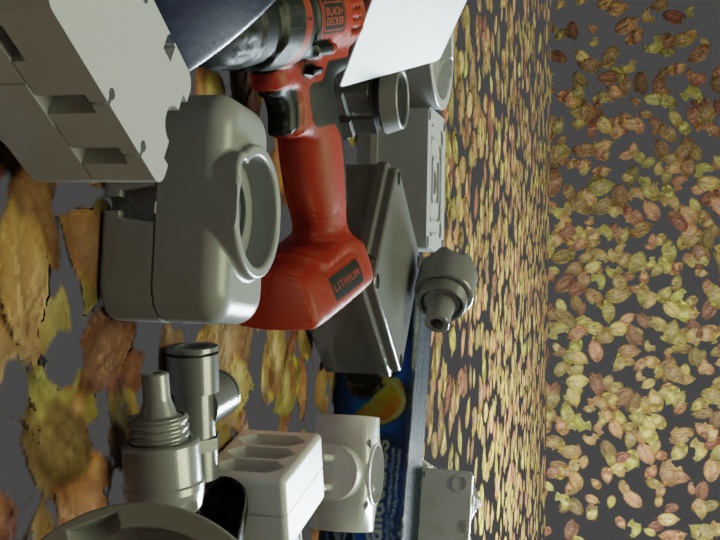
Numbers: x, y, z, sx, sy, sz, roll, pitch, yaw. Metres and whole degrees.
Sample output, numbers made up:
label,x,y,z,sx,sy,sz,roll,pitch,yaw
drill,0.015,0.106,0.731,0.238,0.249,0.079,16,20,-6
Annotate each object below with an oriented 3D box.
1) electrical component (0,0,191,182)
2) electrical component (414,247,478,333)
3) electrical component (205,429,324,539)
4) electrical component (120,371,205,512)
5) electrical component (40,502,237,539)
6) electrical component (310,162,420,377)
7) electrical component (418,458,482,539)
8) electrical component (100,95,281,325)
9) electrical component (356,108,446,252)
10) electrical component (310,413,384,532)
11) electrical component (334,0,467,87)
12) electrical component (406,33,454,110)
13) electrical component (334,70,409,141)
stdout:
label,x,y,z,sx,sy,sz,roll,pitch,yaw
electrical component,-0.101,-0.073,0.351,0.089,0.056,0.050,69,27,-55
electrical component,0.059,0.017,0.763,0.062,0.043,0.043,-72,158,-46
electrical component,-0.050,0.133,0.573,0.066,0.047,0.076,-41,131,-71
electrical component,-0.086,0.074,0.460,0.035,0.035,0.061,-22,110,-74
electrical component,-0.073,0.140,0.380,0.060,0.108,0.108,69,26,-69
electrical component,0.000,0.000,0.739,0.108,0.056,0.108,73,23,-49
electrical component,0.042,0.196,0.832,0.048,0.100,0.099,88,8,-73
electrical component,-0.071,-0.025,0.461,0.054,0.059,0.095,18,74,-75
electrical component,0.033,-0.070,0.857,0.078,0.057,0.113,4,87,-75
electrical component,-0.014,0.135,0.716,0.079,0.044,0.077,36,56,-72
electrical component,0.019,-0.173,0.688,0.100,0.048,0.099,-21,154,-32
electrical component,0.036,-0.181,0.858,0.108,0.060,0.108,1,90,-75
electrical component,0.003,-0.118,0.744,0.066,0.055,0.048,72,24,-51
